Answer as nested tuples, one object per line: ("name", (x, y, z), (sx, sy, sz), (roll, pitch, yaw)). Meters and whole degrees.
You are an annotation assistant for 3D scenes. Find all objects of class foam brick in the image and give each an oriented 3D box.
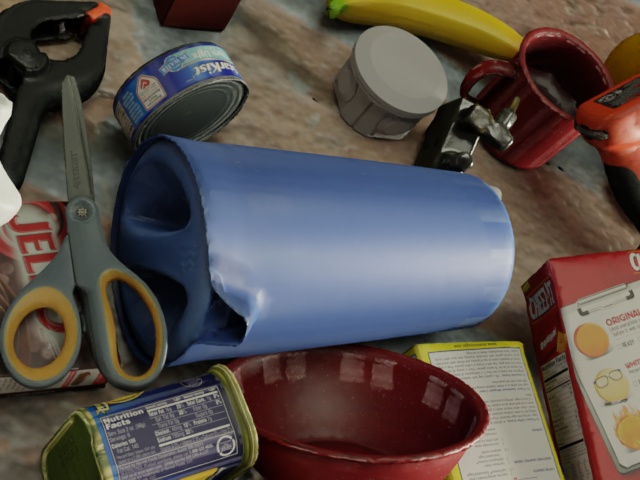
("foam brick", (-0.094, -0.201, 0.785), (0.052, 0.051, 0.078), (-3, 64, -31))

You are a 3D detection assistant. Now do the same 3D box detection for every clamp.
("clamp", (-0.201, -0.111, 0.679), (0.120, 0.039, 0.171), (40, 46, -10))

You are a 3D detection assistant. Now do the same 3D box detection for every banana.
("banana", (0.081, -0.180, 0.876), (0.197, 0.037, 0.070), (5, 46, -26))

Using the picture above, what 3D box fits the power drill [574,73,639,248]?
("power drill", (0.287, -0.043, 0.816), (0.184, 0.057, 0.187), (-28, 109, -6))

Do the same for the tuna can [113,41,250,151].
("tuna can", (-0.091, -0.091, 0.699), (0.085, 0.086, 0.034), (-21, 73, -37))

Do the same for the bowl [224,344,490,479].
("bowl", (0.015, 0.114, 0.624), (0.161, 0.162, 0.055), (-4, 109, -31))

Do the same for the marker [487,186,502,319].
("marker", (0.122, 0.011, 0.802), (0.020, 0.020, 0.121), (24, 53, -16))

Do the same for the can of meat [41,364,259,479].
("can of meat", (-0.093, 0.114, 0.565), (0.083, 0.102, 0.057), (-12, 70, -32))

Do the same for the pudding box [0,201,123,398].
("pudding box", (-0.170, 0.032, 0.609), (0.089, 0.039, 0.113), (-2, 64, -31))

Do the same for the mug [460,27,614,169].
("mug", (0.167, -0.113, 0.861), (0.117, 0.082, 0.093), (11, 57, -24))

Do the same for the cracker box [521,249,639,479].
("cracker box", (0.243, 0.115, 0.736), (0.164, 0.072, 0.214), (-5, 71, -11))

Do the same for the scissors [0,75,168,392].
("scissors", (-0.148, -0.001, 0.593), (0.096, 0.016, 0.202), (-20, 68, -19))

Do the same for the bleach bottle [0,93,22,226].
("bleach bottle", (-0.191, 0.049, 0.463), (0.102, 0.251, 0.068), (26, 12, -14))

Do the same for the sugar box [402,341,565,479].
("sugar box", (0.110, 0.154, 0.693), (0.093, 0.048, 0.176), (1, 65, -29))

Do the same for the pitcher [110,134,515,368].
("pitcher", (-0.004, 0.001, 0.677), (0.242, 0.145, 0.149), (0, 74, -34))
